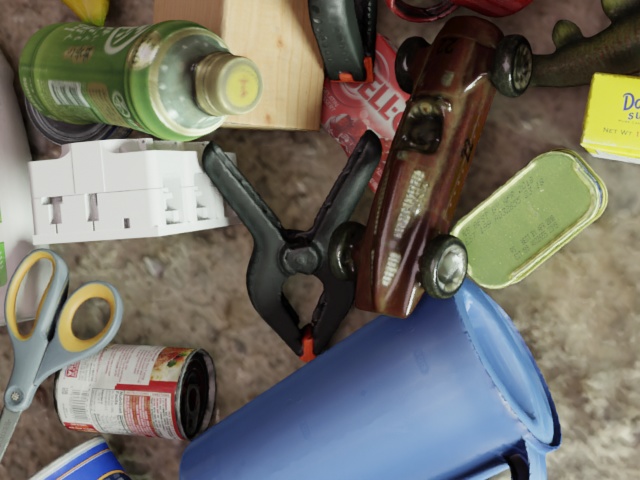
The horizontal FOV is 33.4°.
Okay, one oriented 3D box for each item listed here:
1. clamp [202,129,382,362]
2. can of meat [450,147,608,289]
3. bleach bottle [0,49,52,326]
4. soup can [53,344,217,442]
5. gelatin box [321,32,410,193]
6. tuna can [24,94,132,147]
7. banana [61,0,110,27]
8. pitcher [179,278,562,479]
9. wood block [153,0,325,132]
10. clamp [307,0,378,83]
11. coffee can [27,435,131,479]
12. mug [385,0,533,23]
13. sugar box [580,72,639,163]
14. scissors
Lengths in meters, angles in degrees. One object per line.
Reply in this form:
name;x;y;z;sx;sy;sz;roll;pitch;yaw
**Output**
clamp;-0.005;0.001;0.741;0.120;0.039;0.171;-10;115;9
can of meat;0.136;-0.014;0.695;0.102;0.083;0.057;-41;82;14
bleach bottle;-0.273;-0.056;0.825;0.103;0.068;0.251;-12;87;12
soup can;-0.136;0.112;0.790;0.102;0.068;0.068;2;93;17
gelatin box;0.043;-0.088;0.747;0.073;0.030;0.089;-39;83;14
tuna can;-0.179;-0.111;0.809;0.086;0.033;0.086;1;93;16
banana;-0.231;-0.202;0.809;0.198;0.037;0.069;21;61;21
pitcher;0.030;0.138;0.708;0.243;0.149;0.145;-33;94;19
wood block;-0.052;-0.180;0.725;0.091;0.090;0.206;8;96;48
clamp;0.016;-0.203;0.680;0.036;0.164;0.210;6;131;18
coffee can;-0.164;0.231;0.786;0.103;0.102;0.140;-39;82;14
mug;0.090;-0.183;0.680;0.117;0.081;0.093;-48;44;34
sugar box;0.205;-0.065;0.624;0.093;0.176;0.048;11;98;14
scissors;-0.196;0.107;0.763;0.096;0.016;0.202;5;82;8
